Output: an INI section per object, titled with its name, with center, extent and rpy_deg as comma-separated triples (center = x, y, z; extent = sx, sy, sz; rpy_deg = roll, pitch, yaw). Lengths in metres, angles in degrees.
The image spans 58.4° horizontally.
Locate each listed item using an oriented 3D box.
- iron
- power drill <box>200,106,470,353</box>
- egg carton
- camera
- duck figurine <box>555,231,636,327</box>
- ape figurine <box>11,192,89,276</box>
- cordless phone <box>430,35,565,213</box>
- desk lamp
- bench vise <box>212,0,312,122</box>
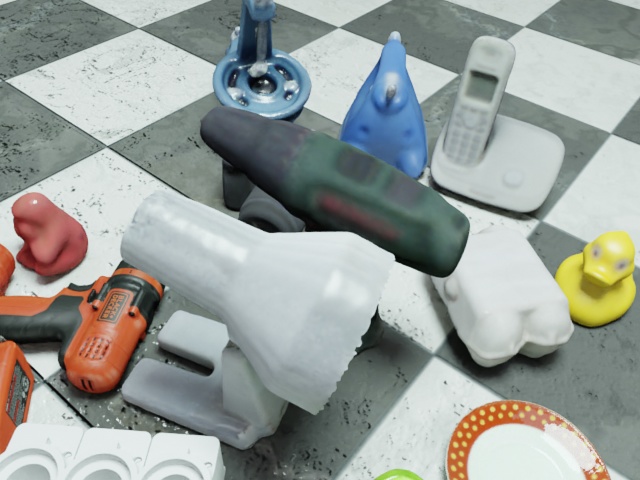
[iron]
center = 0.089, -0.195, 0.750
extent = 0.118, 0.141, 0.258
rpy_deg = 6, 45, 3
[power drill]
center = 0.005, 0.002, 0.497
extent = 0.229, 0.208, 0.076
rpy_deg = 18, 46, 14
[egg carton]
center = 0.168, 0.050, 0.558
extent = 0.107, 0.069, 0.150
rpy_deg = -9, 46, -12
[camera]
center = -0.052, -0.060, 0.632
extent = 0.143, 0.101, 0.137
rpy_deg = 16, 46, 12
[duck figurine]
center = 0.288, 0.026, 0.578
extent = 0.077, 0.086, 0.105
rpy_deg = 32, 51, 26
[ape figurine]
center = -0.278, -0.010, 0.573
extent = 0.076, 0.092, 0.077
rpy_deg = -11, 46, -14
[cordless phone]
center = 0.215, -0.132, 0.663
extent = 0.147, 0.185, 0.094
rpy_deg = 20, 47, 16
[desk lamp]
center = -0.058, 0.065, 0.425
extent = 0.203, 0.214, 0.118
rpy_deg = 16, 46, 12
[bench vise]
center = -0.092, -0.228, 0.715
extent = 0.122, 0.220, 0.206
rpy_deg = -25, 51, -26
